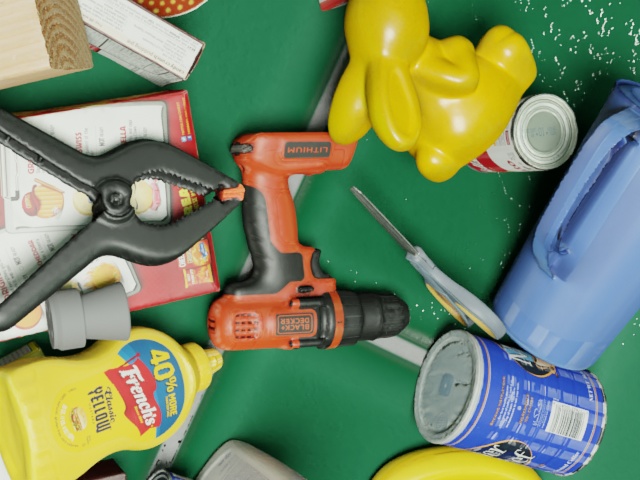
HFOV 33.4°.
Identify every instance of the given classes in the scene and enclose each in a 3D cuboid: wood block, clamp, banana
[{"bbox_3d":[-0.276,-0.140,0.737,0.206,0.090,0.091,-12,98,9],"label":"wood block"},{"bbox_3d":[-0.159,-0.035,0.774,0.209,0.036,0.164,-13,87,-26],"label":"clamp"},{"bbox_3d":[0.123,0.221,0.988,0.197,0.037,0.070,-5,115,-19],"label":"banana"}]

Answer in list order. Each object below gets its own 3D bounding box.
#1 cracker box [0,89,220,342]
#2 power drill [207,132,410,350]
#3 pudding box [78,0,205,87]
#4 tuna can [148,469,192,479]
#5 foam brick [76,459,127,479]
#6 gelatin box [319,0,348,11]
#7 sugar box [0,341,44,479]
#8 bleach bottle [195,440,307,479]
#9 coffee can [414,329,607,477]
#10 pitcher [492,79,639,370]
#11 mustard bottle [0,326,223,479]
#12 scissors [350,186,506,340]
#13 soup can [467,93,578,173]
[{"bbox_3d":[-0.198,-0.021,0.827,0.213,0.072,0.164,-13,102,-20],"label":"cracker box"},{"bbox_3d":[-0.006,0.001,0.912,0.184,0.057,0.188,-2,93,-25],"label":"power drill"},{"bbox_3d":[-0.153,-0.162,0.829,0.113,0.090,0.039,26,85,-20],"label":"pudding box"},{"bbox_3d":[-0.126,0.232,0.863,0.033,0.086,0.086,24,84,-22],"label":"tuna can"},{"bbox_3d":[-0.195,0.213,0.854,0.078,0.051,0.053,-10,96,-20],"label":"foam brick"},{"bbox_3d":[0.048,-0.226,0.911,0.089,0.073,0.030,-21,99,-19],"label":"gelatin box"},{"bbox_3d":[-0.277,0.162,0.823,0.176,0.048,0.093,-28,104,-15],"label":"sugar box"},{"bbox_3d":[-0.036,0.227,0.808,0.068,0.251,0.102,35,80,-19],"label":"bleach bottle"},{"bbox_3d":[0.171,0.148,0.964,0.140,0.103,0.103,18,86,-21],"label":"coffee can"},{"bbox_3d":[0.246,-0.008,0.924,0.149,0.145,0.243,26,114,-6],"label":"pitcher"},{"bbox_3d":[-0.154,0.119,0.827,0.191,0.058,0.096,-17,98,-42],"label":"mustard bottle"},{"bbox_3d":[0.099,0.027,0.909,0.016,0.096,0.201,-50,137,-7],"label":"scissors"},{"bbox_3d":[0.174,-0.095,0.951,0.068,0.102,0.068,-1,93,-21],"label":"soup can"}]
